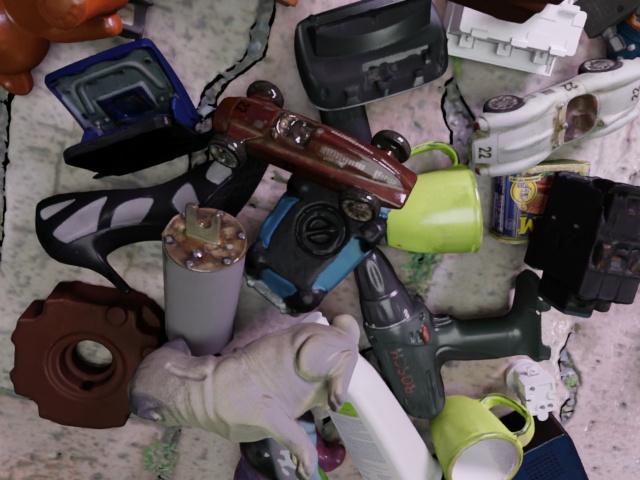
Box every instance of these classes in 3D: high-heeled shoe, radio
[{"bbox_3d":[-0.175,-0.054,0.566,0.249,0.086,0.145,-43,76,-9],"label":"high-heeled shoe"},{"bbox_3d":[0.230,0.326,0.708,0.230,0.073,0.131,-31,109,7],"label":"radio"}]

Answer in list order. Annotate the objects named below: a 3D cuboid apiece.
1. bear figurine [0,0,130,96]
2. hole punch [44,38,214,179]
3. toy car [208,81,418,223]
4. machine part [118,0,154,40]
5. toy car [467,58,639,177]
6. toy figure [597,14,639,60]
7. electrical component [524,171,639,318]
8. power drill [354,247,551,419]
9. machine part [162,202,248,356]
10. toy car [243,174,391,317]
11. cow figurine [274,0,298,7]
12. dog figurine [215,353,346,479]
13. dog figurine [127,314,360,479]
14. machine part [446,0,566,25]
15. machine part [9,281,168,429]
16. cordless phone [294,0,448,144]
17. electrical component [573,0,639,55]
[{"bbox_3d":[-0.256,-0.199,0.447,0.196,0.132,0.120,-21,109,20],"label":"bear figurine"},{"bbox_3d":[-0.180,-0.118,0.511,0.142,0.115,0.092,-21,84,3],"label":"hole punch"},{"bbox_3d":[-0.009,-0.086,0.496,0.202,0.053,0.089,24,61,15],"label":"toy car"},{"bbox_3d":[-0.190,-0.262,0.499,0.084,0.039,0.138,12,109,0],"label":"machine part"},{"bbox_3d":[0.242,-0.125,0.548,0.202,0.056,0.073,-23,130,-10],"label":"toy car"},{"bbox_3d":[0.341,-0.251,0.540,0.064,0.058,0.154,32,108,26],"label":"toy figure"},{"bbox_3d":[0.257,0.005,0.521,0.058,0.115,0.134,10,101,-5],"label":"electrical component"},{"bbox_3d":[0.155,0.093,0.622,0.207,0.086,0.231,-14,110,-5],"label":"power drill"},{"bbox_3d":[-0.119,0.050,0.544,0.079,0.079,0.243,8,139,-8],"label":"machine part"},{"bbox_3d":[-0.001,-0.002,0.561,0.109,0.103,0.161,36,95,7],"label":"toy car"},{"bbox_3d":[-0.079,-0.309,0.468,0.195,0.085,0.127,28,103,-15],"label":"cow figurine"},{"bbox_3d":[-0.072,0.238,0.637,0.191,0.108,0.219,-40,103,11],"label":"dog figurine"},{"bbox_3d":[-0.073,0.122,0.530,0.191,0.121,0.172,27,65,-1],"label":"dog figurine"},{"bbox_3d":[0.152,-0.306,0.451,0.201,0.087,0.201,16,80,-9],"label":"machine part"},{"bbox_3d":[-0.259,0.133,0.610,0.179,0.056,0.179,-1,109,-3],"label":"machine part"},{"bbox_3d":[0.061,-0.145,0.547,0.147,0.089,0.184,-16,120,0],"label":"cordless phone"},{"bbox_3d":[0.289,-0.235,0.531,0.021,0.063,0.094,-23,83,-36],"label":"electrical component"}]
